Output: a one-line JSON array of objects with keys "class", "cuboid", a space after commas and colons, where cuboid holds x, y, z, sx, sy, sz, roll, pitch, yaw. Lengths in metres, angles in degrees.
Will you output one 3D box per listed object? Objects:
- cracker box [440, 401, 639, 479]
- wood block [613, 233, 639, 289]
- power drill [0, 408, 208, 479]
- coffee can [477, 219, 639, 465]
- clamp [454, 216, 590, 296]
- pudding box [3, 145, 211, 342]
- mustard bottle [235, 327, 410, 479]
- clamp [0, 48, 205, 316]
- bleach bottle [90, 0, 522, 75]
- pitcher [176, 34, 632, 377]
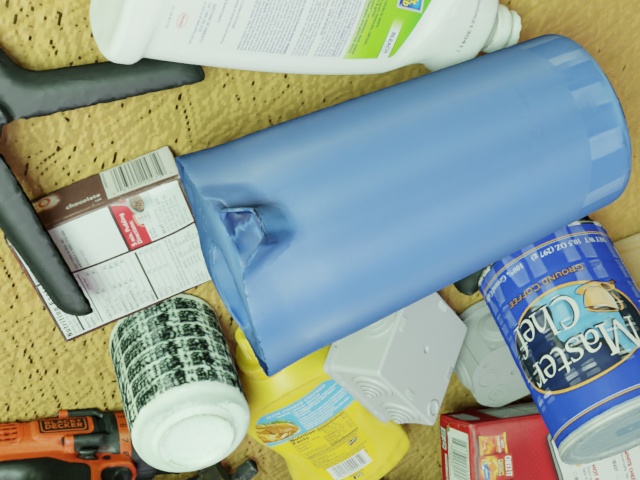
[{"class": "cracker box", "cuboid": [0.206, 0.210, 0.856, 0.213, 0.072, 0.164, -5, 92, -18]}, {"class": "wood block", "cuboid": [0.320, 0.034, 0.853, 0.206, 0.090, 0.091, -19, 131, -8]}, {"class": "power drill", "cuboid": [-0.136, 0.176, 0.703, 0.184, 0.188, 0.057, -2, 111, -19]}, {"class": "coffee can", "cuboid": [0.185, 0.071, 0.747, 0.102, 0.140, 0.103, -17, 151, -10]}, {"class": "clamp", "cuboid": [0.148, -0.019, 0.755, 0.120, 0.039, 0.171, -26, 145, -7]}, {"class": "pudding box", "cuboid": [-0.128, 0.004, 0.670, 0.113, 0.039, 0.090, -22, 131, -4]}, {"class": "mustard bottle", "cuboid": [-0.010, 0.121, 0.798, 0.096, 0.058, 0.191, -29, 132, 7]}, {"class": "clamp", "cuboid": [-0.175, -0.070, 0.579, 0.209, 0.036, 0.164, 31, 92, -26]}, {"class": "bleach bottle", "cuboid": [0.005, -0.133, 0.606, 0.250, 0.068, 0.103, 6, 125, -30]}, {"class": "pitcher", "cuboid": [0.047, -0.026, 0.624, 0.242, 0.149, 0.145, -22, 125, -9]}]
